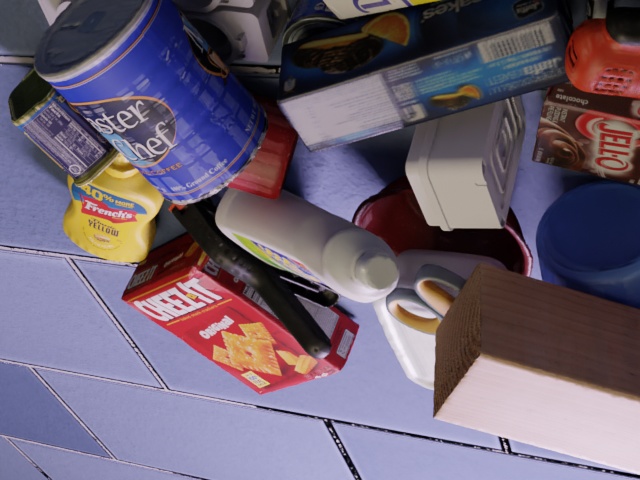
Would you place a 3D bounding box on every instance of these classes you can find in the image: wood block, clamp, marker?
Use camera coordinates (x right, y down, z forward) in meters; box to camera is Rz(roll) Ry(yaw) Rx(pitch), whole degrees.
[{"bbox_3d":[0.197,0.102,0.799,0.206,0.090,0.091,16,136,-8],"label":"wood block"},{"bbox_3d":[-0.059,0.025,1.070,0.210,0.164,0.036,41,104,0],"label":"clamp"},{"bbox_3d":[0.187,-0.151,0.712,0.020,0.020,0.121,12,147,16],"label":"marker"}]

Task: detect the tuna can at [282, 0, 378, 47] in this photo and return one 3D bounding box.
[{"bbox_3d":[0.015,-0.148,0.806,0.086,0.033,0.086,16,148,10],"label":"tuna can"}]

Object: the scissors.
[{"bbox_3d":[0.131,0.086,0.883,0.096,0.016,0.201,-12,134,43],"label":"scissors"}]

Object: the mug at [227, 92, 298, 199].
[{"bbox_3d":[-0.064,-0.080,0.914,0.081,0.093,0.117,17,164,-1],"label":"mug"}]

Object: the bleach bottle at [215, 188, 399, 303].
[{"bbox_3d":[-0.006,0.001,0.912,0.102,0.068,0.251,36,174,-23],"label":"bleach bottle"}]

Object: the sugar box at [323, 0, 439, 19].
[{"bbox_3d":[0.066,-0.199,0.686,0.177,0.048,0.093,-6,140,35],"label":"sugar box"}]

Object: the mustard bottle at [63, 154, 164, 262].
[{"bbox_3d":[-0.205,-0.047,1.071,0.096,0.058,0.192,23,148,-3],"label":"mustard bottle"}]

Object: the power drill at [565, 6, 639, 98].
[{"bbox_3d":[0.257,-0.145,0.619,0.184,0.057,0.188,3,144,-9],"label":"power drill"}]

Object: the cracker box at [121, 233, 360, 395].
[{"bbox_3d":[-0.090,0.083,1.187,0.213,0.072,0.164,37,145,-23],"label":"cracker box"}]

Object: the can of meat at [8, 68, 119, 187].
[{"bbox_3d":[-0.232,-0.107,0.963,0.084,0.057,0.102,46,-177,-31],"label":"can of meat"}]

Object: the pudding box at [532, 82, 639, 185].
[{"bbox_3d":[0.203,-0.081,0.764,0.090,0.039,0.113,15,167,11],"label":"pudding box"}]

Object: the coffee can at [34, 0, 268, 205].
[{"bbox_3d":[-0.118,-0.108,0.763,0.103,0.102,0.140,-7,139,38],"label":"coffee can"}]

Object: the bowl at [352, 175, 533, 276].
[{"bbox_3d":[0.111,-0.013,0.935,0.162,0.055,0.162,15,148,10],"label":"bowl"}]

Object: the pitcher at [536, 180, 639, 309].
[{"bbox_3d":[0.266,0.062,0.905,0.145,0.149,0.242,18,149,35],"label":"pitcher"}]
